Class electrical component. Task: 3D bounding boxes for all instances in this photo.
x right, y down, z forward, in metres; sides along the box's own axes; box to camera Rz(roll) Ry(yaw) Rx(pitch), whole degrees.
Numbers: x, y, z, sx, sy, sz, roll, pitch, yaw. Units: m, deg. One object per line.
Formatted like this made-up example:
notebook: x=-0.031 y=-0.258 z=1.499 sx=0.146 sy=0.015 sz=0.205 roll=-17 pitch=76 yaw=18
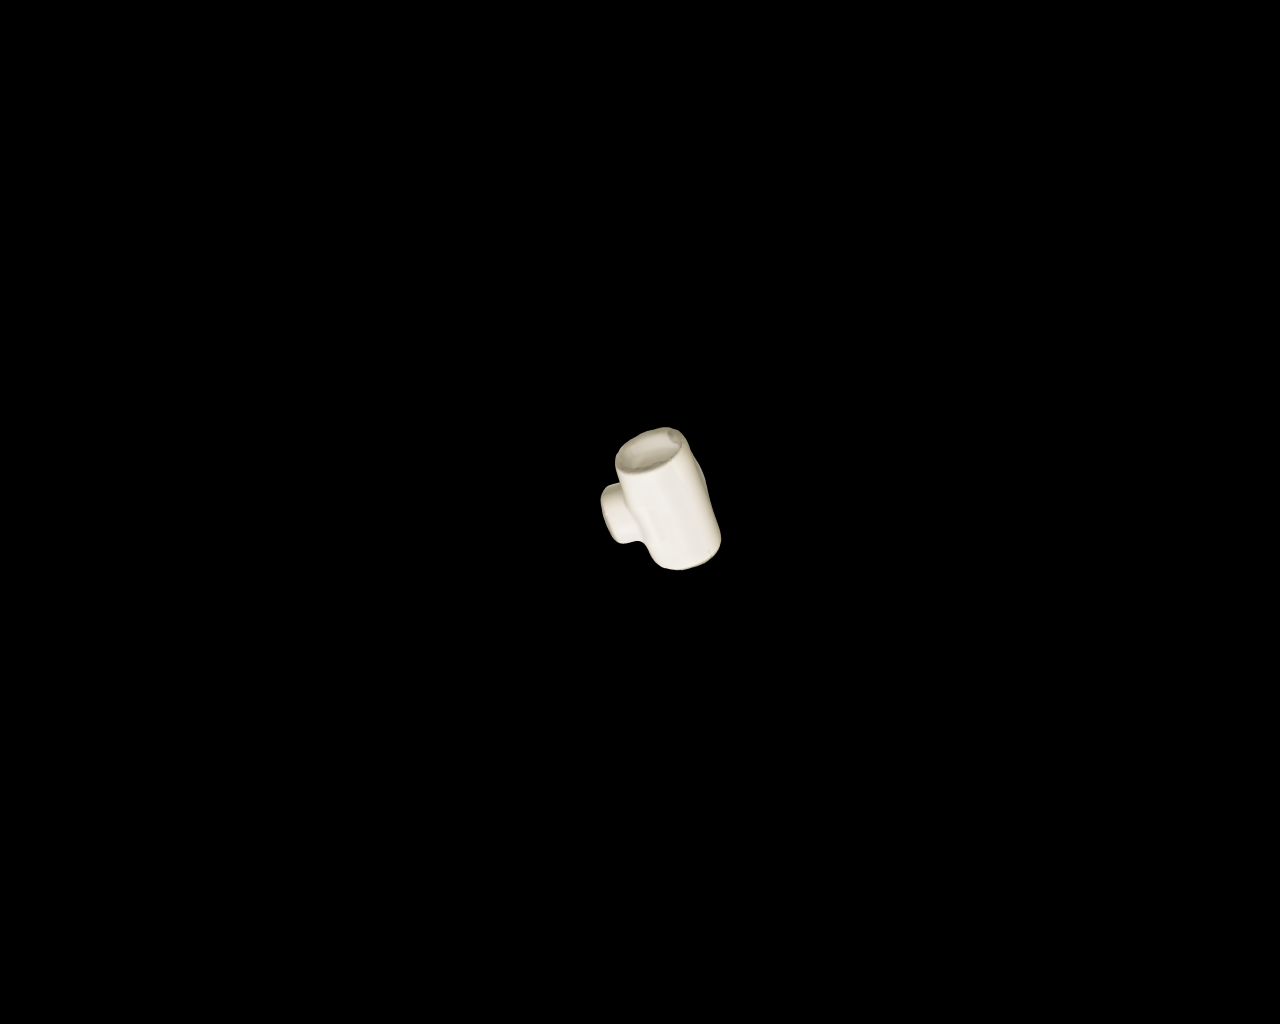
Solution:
electrical component: x=0.001 y=-0.003 z=0.650 sx=0.079 sy=0.077 sz=0.043 roll=-15 pitch=36 yaw=11
